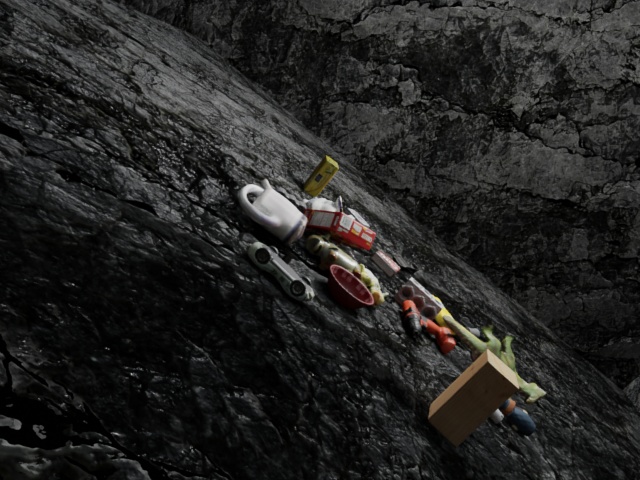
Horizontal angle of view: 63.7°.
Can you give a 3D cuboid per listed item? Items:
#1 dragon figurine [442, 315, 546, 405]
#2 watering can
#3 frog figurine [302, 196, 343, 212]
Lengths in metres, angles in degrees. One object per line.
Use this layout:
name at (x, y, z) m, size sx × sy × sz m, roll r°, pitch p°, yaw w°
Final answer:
dragon figurine at (0.561, 0.415, 1.670) m, size 0.408 × 0.249 × 0.120 m, roll 25°, pitch -48°, yaw -16°
watering can at (-0.134, -0.096, 1.560) m, size 0.224 × 0.103 × 0.352 m, roll 39°, pitch 17°, yaw -5°
frog figurine at (0.006, -0.096, 1.903) m, size 0.159 × 0.140 × 0.120 m, roll -5°, pitch -28°, yaw 2°
